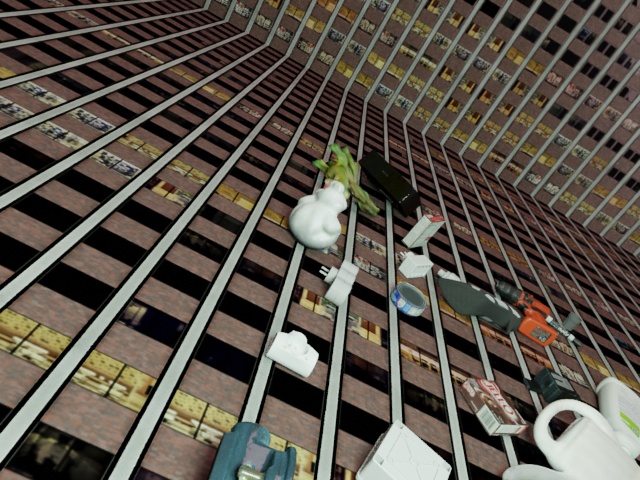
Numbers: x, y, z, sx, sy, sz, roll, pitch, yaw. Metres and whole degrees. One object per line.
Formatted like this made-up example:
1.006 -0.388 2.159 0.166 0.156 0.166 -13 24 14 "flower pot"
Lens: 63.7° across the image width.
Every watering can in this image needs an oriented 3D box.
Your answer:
0.479 0.424 0.942 0.350 0.102 0.227 -15 51 -44 "watering can"

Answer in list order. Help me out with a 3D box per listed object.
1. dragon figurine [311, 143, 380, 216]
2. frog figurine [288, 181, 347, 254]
0.101 -0.169 1.596 0.245 0.121 0.411 59 24 14 "dragon figurine"
0.004 -0.061 1.206 0.122 0.157 0.140 7 35 -39 "frog figurine"
